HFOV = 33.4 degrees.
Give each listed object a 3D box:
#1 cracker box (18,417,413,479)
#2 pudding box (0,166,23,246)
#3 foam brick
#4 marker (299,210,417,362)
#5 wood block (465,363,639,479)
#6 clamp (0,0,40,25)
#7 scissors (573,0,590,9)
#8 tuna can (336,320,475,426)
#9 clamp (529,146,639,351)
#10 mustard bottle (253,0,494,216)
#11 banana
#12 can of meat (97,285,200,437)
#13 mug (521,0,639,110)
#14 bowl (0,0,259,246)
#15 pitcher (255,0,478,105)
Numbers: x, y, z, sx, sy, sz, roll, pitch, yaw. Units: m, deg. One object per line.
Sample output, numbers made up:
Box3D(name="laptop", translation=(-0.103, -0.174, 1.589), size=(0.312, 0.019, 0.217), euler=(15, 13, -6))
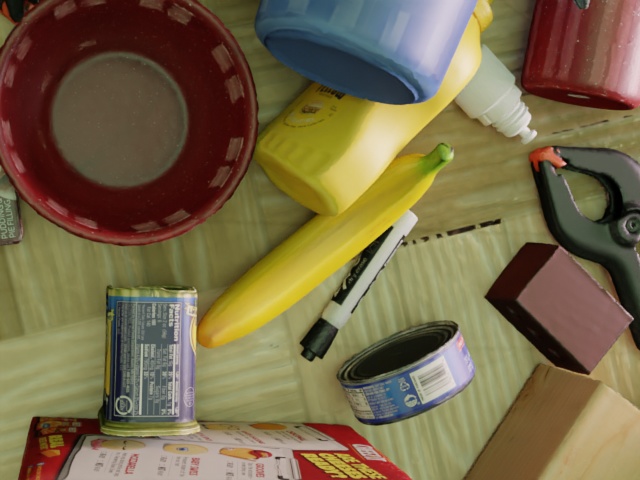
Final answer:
Box3D(name="cracker box", translation=(-0.066, 0.155, 0.623), size=(0.213, 0.164, 0.072), euler=(4, 92, -13))
Box3D(name="pudding box", translation=(-0.233, -0.047, 0.646), size=(0.090, 0.039, 0.113), euler=(-9, 93, -13))
Box3D(name="foam brick", translation=(0.163, 0.046, 0.731), size=(0.078, 0.053, 0.051), euler=(43, 82, -9))
Box3D(name="marker", translation=(0.025, 0.030, 0.716), size=(0.020, 0.020, 0.121), euler=(36, 83, -11))
Box3D(name="wood block", translation=(0.143, 0.197, 0.709), size=(0.090, 0.091, 0.206), euler=(36, 83, -12))
Box3D(name="clamp", translation=(-0.149, -0.226, 0.625), size=(0.164, 0.036, 0.210), euler=(17, 108, -53))
Box3D(name="scissors", translation=(0.156, -0.222, 0.695), size=(0.096, 0.016, 0.201), euler=(29, 49, 4))
Box3D(name="tuna can", translation=(0.056, 0.086, 0.690), size=(0.086, 0.086, 0.034), euler=(-25, 98, -12))
Box3D(name="clamp", translation=(0.224, -0.014, 0.751), size=(0.120, 0.039, 0.171), euler=(-43, 99, -10))
Box3D(name="mustard bottle", translation=(0.046, -0.102, 0.680), size=(0.191, 0.096, 0.058), euler=(-45, 121, -9))
Box3D(name="banana", translation=(0.001, 0.001, 0.687), size=(0.198, 0.069, 0.037), euler=(-40, 78, 1))
Box3D(name="can of meat", translation=(-0.104, 0.070, 0.646), size=(0.057, 0.102, 0.084), euler=(1, 88, -13))
Box3D(name="mug", translation=(0.192, -0.132, 0.722), size=(0.117, 0.093, 0.081), euler=(10, 93, -28))
Box3D(name="bowl", translation=(-0.122, -0.077, 0.661), size=(0.162, 0.055, 0.162), euler=(0, 90, -15))
Box3D(name="pitcher", translation=(0.054, -0.202, 0.603), size=(0.149, 0.145, 0.243), euler=(25, 83, -40))
